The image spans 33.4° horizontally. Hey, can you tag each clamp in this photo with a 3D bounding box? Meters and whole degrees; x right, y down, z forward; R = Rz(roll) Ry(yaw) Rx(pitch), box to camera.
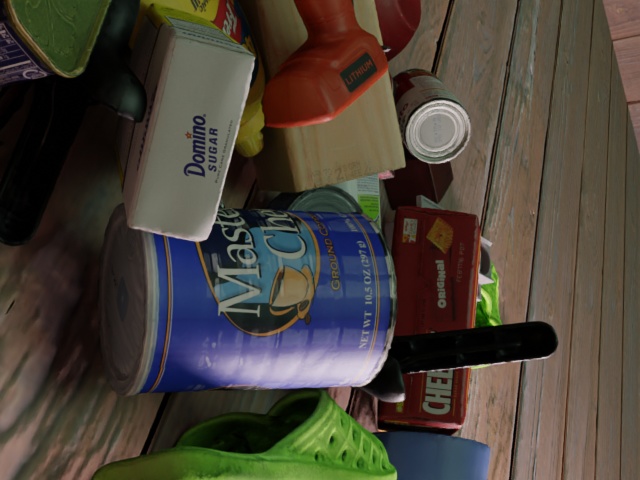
[{"bbox_3d":[-0.117,-0.089,0.542,0.039,0.120,0.171,31,47,-36],"label":"clamp"},{"bbox_3d":[0.029,0.082,0.711,0.164,0.210,0.036,-6,89,-50],"label":"clamp"}]

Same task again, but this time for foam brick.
[{"bbox_3d":[0.101,-0.070,1.101,0.078,0.051,0.053,-50,129,-60],"label":"foam brick"}]

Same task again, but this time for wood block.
[{"bbox_3d":[-0.012,-0.144,0.776,0.091,0.090,0.206,-170,-113,-70],"label":"wood block"}]

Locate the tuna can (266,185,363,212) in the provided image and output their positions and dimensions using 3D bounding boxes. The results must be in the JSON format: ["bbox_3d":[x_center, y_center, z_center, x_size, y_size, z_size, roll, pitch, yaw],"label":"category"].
[{"bbox_3d":[-0.005,0.001,0.810,0.085,0.034,0.086,-2,94,-36],"label":"tuna can"}]

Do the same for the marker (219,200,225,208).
[{"bbox_3d":[-0.089,-0.049,0.699,0.020,0.020,0.121,-75,148,-42],"label":"marker"}]

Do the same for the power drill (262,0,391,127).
[{"bbox_3d":[-0.022,-0.167,0.640,0.184,0.057,0.187,-45,128,-50],"label":"power drill"}]

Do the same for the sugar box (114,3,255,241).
[{"bbox_3d":[-0.076,-0.068,0.560,0.176,0.048,0.093,-129,-127,-67],"label":"sugar box"}]

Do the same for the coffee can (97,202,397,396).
[{"bbox_3d":[-0.043,0.033,0.592,0.140,0.103,0.103,2,78,-24],"label":"coffee can"}]

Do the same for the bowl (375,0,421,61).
[{"bbox_3d":[0.060,-0.249,1.063,0.161,0.055,0.162,-9,90,-67],"label":"bowl"}]

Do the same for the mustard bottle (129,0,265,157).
[{"bbox_3d":[-0.083,-0.131,0.693,0.191,0.058,0.096,63,34,-37],"label":"mustard bottle"}]

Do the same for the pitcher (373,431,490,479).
[{"bbox_3d":[0.068,0.272,0.814,0.145,0.149,0.243,95,-1,-72],"label":"pitcher"}]

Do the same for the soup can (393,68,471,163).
[{"bbox_3d":[0.105,-0.124,1.058,0.102,0.068,0.068,-110,179,-63],"label":"soup can"}]

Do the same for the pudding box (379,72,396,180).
[{"bbox_3d":[0.041,-0.124,0.996,0.090,0.039,0.113,49,40,-52],"label":"pudding box"}]

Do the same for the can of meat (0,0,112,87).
[{"bbox_3d":[-0.150,-0.117,0.503,0.057,0.084,0.102,55,35,-45],"label":"can of meat"}]

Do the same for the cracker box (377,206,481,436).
[{"bbox_3d":[0.087,0.080,0.888,0.213,0.072,0.164,81,14,-76],"label":"cracker box"}]

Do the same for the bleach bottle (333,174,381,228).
[{"bbox_3d":[0.014,-0.041,0.882,0.102,0.068,0.251,-4,88,-65],"label":"bleach bottle"}]
